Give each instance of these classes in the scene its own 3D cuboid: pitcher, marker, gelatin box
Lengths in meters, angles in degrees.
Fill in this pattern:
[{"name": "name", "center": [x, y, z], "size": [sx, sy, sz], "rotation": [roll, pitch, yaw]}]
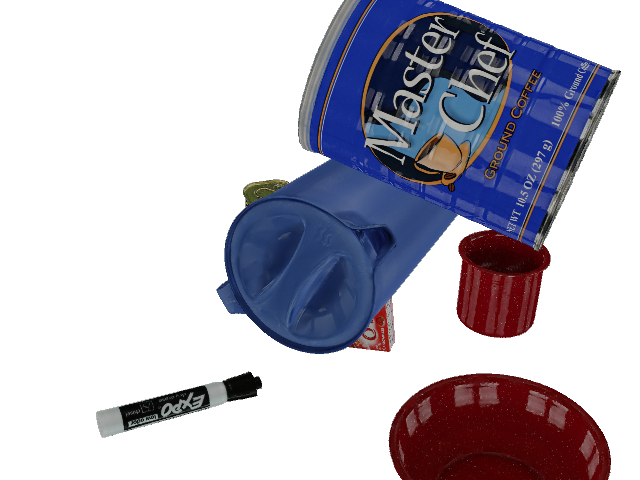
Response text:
[{"name": "pitcher", "center": [0.026, -0.012, 0.915], "size": [0.149, 0.145, 0.242], "rotation": [23, 32, 19]}, {"name": "marker", "center": [-0.100, 0.117, 0.767], "size": [0.121, 0.020, 0.020], "rotation": [-13, 4, -20]}, {"name": "gelatin box", "center": [0.052, 0.092, 1.324], "size": [0.073, 0.089, 0.030], "rotation": [4, 29, 20]}]

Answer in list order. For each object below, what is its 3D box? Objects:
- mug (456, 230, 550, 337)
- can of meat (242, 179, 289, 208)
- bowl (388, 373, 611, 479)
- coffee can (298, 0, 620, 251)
[{"name": "mug", "center": [0.181, 0.040, 1.109], "size": [0.093, 0.081, 0.117], "rotation": [-5, 30, -13]}, {"name": "can of meat", "center": [-0.048, -0.004, 1.160], "size": [0.057, 0.084, 0.102], "rotation": [-10, 37, -17]}, {"name": "bowl", "center": [0.131, 0.171, 0.799], "size": [0.162, 0.055, 0.162], "rotation": [-1, 34, 0]}, {"name": "coffee can", "center": [0.073, -0.069, 0.569], "size": [0.140, 0.103, 0.102], "rotation": [25, 5, 12]}]
